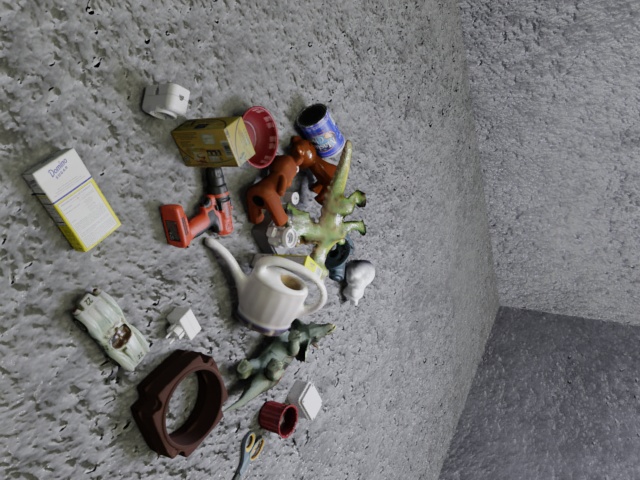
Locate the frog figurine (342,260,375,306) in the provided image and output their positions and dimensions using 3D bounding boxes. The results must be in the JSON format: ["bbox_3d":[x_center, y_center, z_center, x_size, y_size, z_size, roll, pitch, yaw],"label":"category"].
[{"bbox_3d":[0.136,0.151,1.822,0.136,0.122,0.161,35,51,-74],"label":"frog figurine"}]

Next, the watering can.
[{"bbox_3d":[-0.158,0.126,1.333,0.106,0.347,0.220,-88,-158,-63],"label":"watering can"}]

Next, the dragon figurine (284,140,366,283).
[{"bbox_3d":[0.004,-0.074,1.477,0.244,0.122,0.407,-11,102,-36],"label":"dragon figurine"}]
